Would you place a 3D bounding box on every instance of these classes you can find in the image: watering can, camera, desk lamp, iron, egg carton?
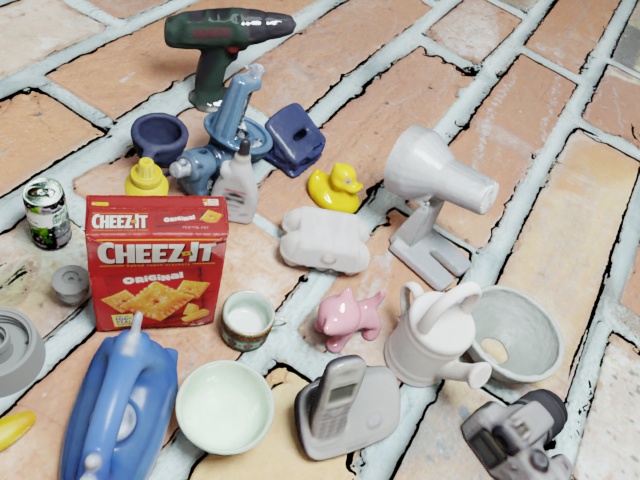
[{"bbox_3d":[0.173,0.129,0.810,0.172,0.194,0.101,39,52,15],"label":"watering can"},{"bbox_3d":[0.297,0.273,0.794,0.137,0.101,0.143,-22,61,-30],"label":"camera"},{"bbox_3d":[0.192,-0.058,0.954,0.203,0.213,0.118,43,53,18],"label":"desk lamp"},{"bbox_3d":[-0.236,0.213,0.649,0.119,0.141,0.258,12,50,-8],"label":"iron"},{"bbox_3d":[0.009,0.003,0.941,0.150,0.069,0.107,9,50,-11],"label":"egg carton"}]

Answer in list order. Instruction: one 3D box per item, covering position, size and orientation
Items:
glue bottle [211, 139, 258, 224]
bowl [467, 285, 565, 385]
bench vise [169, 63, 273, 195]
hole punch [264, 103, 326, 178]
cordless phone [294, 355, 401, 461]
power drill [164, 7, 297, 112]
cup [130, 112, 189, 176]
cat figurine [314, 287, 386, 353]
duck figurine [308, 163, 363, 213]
[{"bbox_3d":[-0.130,-0.095,0.909,0.078,0.173,0.037,9,50,-10],"label":"glue bottle"},{"bbox_3d":[0.290,0.159,0.901,0.167,0.074,0.167,9,50,-10],"label":"bowl"},{"bbox_3d":[-0.146,-0.168,0.932,0.121,0.219,0.207,24,49,3],"label":"bench vise"},{"bbox_3d":[-0.045,-0.188,1.064,0.101,0.091,0.109,35,51,12],"label":"hole punch"},{"bbox_3d":[0.048,0.195,0.723,0.148,0.185,0.094,-12,57,-25],"label":"cordless phone"},{"bbox_3d":[-0.173,-0.339,1.069,0.230,0.208,0.075,1,52,-16],"label":"power drill"},{"bbox_3d":[-0.271,-0.141,0.954,0.092,0.095,0.118,14,50,-6],"label":"cup"},{"bbox_3d":[0.043,0.108,0.836,0.128,0.117,0.067,-18,59,-29],"label":"cat figurine"},{"bbox_3d":[0.031,-0.103,1.023,0.104,0.086,0.078,33,50,10],"label":"duck figurine"}]
